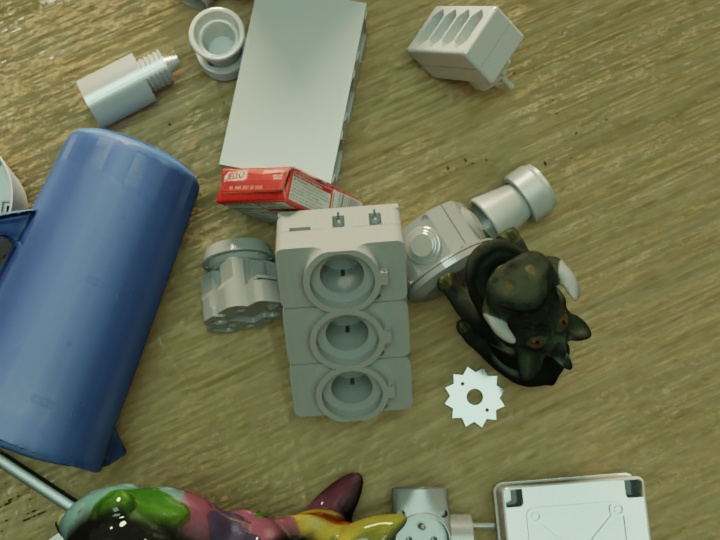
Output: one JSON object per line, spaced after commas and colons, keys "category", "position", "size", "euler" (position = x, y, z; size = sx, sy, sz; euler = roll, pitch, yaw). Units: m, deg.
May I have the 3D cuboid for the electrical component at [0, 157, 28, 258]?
{"category": "electrical component", "position": [-0.314, -0.051, 0.852], "size": [0.099, 0.064, 0.099], "euler": [0, 81, 1]}

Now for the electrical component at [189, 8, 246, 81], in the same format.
{"category": "electrical component", "position": [-0.113, -0.182, 0.876], "size": [0.045, 0.055, 0.045], "euler": [0, 81, 1]}

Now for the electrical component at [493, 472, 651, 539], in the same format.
{"category": "electrical component", "position": [0.161, 0.211, 0.806], "size": [0.109, 0.056, 0.108], "euler": [-5, 81, 0]}

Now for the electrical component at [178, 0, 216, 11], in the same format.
{"category": "electrical component", "position": [-0.111, -0.251, 0.893], "size": [0.079, 0.043, 0.077], "euler": [27, 82, 5]}

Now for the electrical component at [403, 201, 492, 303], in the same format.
{"category": "electrical component", "position": [0.063, -0.013, 0.834], "size": [0.080, 0.080, 0.051], "euler": [-30, 76, -4]}

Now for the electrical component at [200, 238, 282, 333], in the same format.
{"category": "electrical component", "position": [-0.093, 0.010, 0.838], "size": [0.058, 0.078, 0.057], "euler": [8, 65, -39]}

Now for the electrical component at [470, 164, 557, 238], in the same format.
{"category": "electrical component", "position": [0.122, -0.052, 0.856], "size": [0.055, 0.045, 0.045], "euler": [-34, 82, -5]}

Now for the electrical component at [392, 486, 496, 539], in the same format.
{"category": "electrical component", "position": [0.064, 0.204, 0.815], "size": [0.079, 0.044, 0.077], "euler": [0, 81, -2]}

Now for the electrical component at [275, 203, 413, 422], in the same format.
{"category": "electrical component", "position": [-0.010, 0.034, 0.793], "size": [0.089, 0.061, 0.150], "euler": [-4, 122, 0]}

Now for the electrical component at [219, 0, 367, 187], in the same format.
{"category": "electrical component", "position": [-0.051, -0.140, 0.864], "size": [0.089, 0.061, 0.150], "euler": [10, 81, 2]}

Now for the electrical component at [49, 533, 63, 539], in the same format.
{"category": "electrical component", "position": [-0.201, 0.212, 0.811], "size": [0.089, 0.055, 0.050], "euler": [-36, 82, -5]}

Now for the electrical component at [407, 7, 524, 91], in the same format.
{"category": "electrical component", "position": [0.095, -0.170, 0.867], "size": [0.076, 0.083, 0.047], "euler": [38, 81, -32]}

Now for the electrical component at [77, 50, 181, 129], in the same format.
{"category": "electrical component", "position": [-0.184, -0.153, 0.878], "size": [0.081, 0.043, 0.043], "euler": [-28, 81, -4]}
